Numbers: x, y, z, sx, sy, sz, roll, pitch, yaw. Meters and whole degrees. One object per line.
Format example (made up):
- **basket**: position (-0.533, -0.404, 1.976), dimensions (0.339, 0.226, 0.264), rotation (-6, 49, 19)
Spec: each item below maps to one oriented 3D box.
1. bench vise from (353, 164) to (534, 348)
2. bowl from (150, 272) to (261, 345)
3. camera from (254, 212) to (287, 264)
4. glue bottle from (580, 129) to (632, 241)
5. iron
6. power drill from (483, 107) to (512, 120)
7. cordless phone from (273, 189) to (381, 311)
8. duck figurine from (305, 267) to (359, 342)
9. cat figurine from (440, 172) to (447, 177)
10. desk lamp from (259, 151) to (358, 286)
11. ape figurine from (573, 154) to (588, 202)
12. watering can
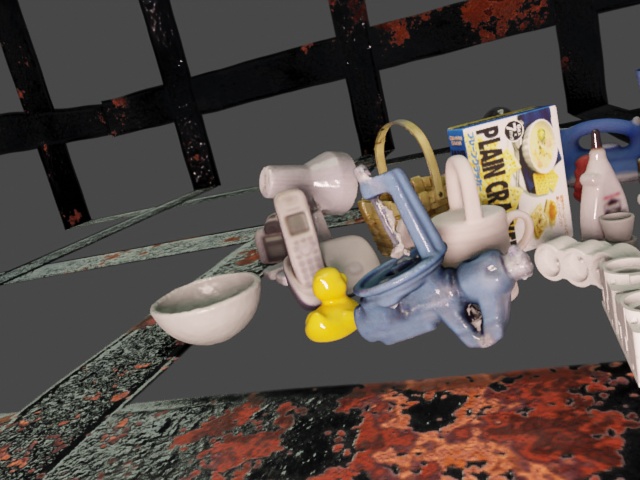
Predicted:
- **bench vise**: position (0.124, 0.010, 0.655), dimensions (0.207, 0.220, 0.121), rotation (-11, 13, 10)
- **bowl**: position (-0.160, 0.109, 0.850), dimensions (0.167, 0.075, 0.167), rotation (-13, 13, 3)
- **camera**: position (-0.055, -0.020, 1.236), dimensions (0.143, 0.101, 0.137), rotation (-9, 14, 20)
- **glue bottle**: position (0.406, -0.074, 0.827), dimensions (0.078, 0.173, 0.037), rotation (-20, 14, -25)
- **iron**: position (0.608, -0.193, 1.200), dimensions (0.257, 0.141, 0.119), rotation (-4, 16, 35)
- **power drill**: position (0.398, -0.188, 1.242), dimensions (0.075, 0.208, 0.230), rotation (-11, 13, 12)
- **cordless phone**: position (0.008, 0.003, 0.882), dimensions (0.148, 0.185, 0.094), rotation (-18, 14, -20)
- **duck figurine**: position (0.013, 0.081, 0.768), dimensions (0.077, 0.086, 0.105), rotation (-6, 15, 29)
- **cat figurine**: position (0.299, -0.109, 1.211), dimensions (0.067, 0.118, 0.127), rotation (-14, 13, -1)
- **desk lamp**: position (-0.021, -0.049, 1.073), dimensions (0.204, 0.214, 0.117), rotation (-21, 15, -28)
- **ape figurine**: position (0.509, -0.117, 1.088), dimensions (0.078, 0.092, 0.076), rotation (-20, 14, -26)
- **watering can**: position (0.185, -0.012, 0.744), dimensions (0.173, 0.194, 0.100), rotation (-18, 14, -18)
